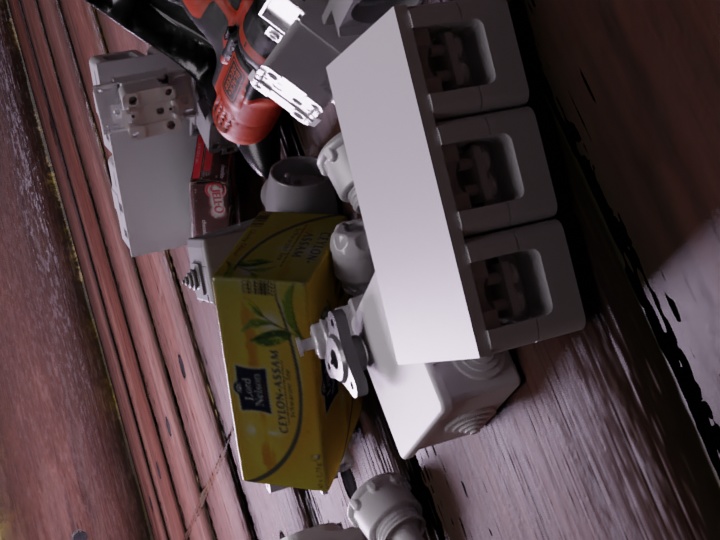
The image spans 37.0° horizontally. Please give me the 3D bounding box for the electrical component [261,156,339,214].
[{"bbox_3d":[-0.048,-0.047,0.781,0.079,0.043,0.077,-126,29,-48],"label":"electrical component"}]

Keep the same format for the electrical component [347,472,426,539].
[{"bbox_3d":[0.024,0.171,0.725,0.062,0.048,0.048,46,145,44],"label":"electrical component"}]

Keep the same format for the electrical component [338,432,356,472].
[{"bbox_3d":[-0.024,0.126,0.830,0.043,0.043,0.062,99,150,-49],"label":"electrical component"}]

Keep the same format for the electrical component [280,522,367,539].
[{"bbox_3d":[-0.046,0.265,0.913,0.150,0.089,0.061,116,137,-62],"label":"electrical component"}]

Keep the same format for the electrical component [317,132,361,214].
[{"bbox_3d":[0.007,-0.051,0.622,0.062,0.048,0.048,63,158,15],"label":"electrical component"}]

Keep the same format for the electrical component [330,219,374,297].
[{"bbox_3d":[0.000,0.000,0.690,0.035,0.035,0.061,-133,33,-55],"label":"electrical component"}]

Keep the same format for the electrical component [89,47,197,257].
[{"bbox_3d":[-0.190,-0.119,1.040,0.060,0.105,0.186,-142,42,-62],"label":"electrical component"}]

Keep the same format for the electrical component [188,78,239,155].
[{"bbox_3d":[-0.122,-0.139,0.932,0.081,0.042,0.063,105,145,-55],"label":"electrical component"}]

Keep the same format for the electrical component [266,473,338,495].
[{"bbox_3d":[-0.057,0.157,0.915,0.081,0.064,0.042,-141,41,-61],"label":"electrical component"}]

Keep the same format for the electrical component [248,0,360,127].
[{"bbox_3d":[-0.027,-0.122,0.619,0.081,0.063,0.042,36,163,-10],"label":"electrical component"}]

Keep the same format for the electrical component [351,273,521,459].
[{"bbox_3d":[0.040,0.044,0.586,0.099,0.048,0.099,114,139,-61],"label":"electrical component"}]

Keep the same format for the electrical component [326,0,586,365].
[{"bbox_3d":[0.044,-0.038,0.492,0.089,0.062,0.150,162,95,-68],"label":"electrical component"}]

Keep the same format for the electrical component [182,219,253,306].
[{"bbox_3d":[-0.098,-0.009,0.867,0.062,0.096,0.061,-175,74,-70],"label":"electrical component"}]

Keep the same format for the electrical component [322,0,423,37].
[{"bbox_3d":[0.006,-0.160,0.553,0.081,0.042,0.063,137,119,-68],"label":"electrical component"}]

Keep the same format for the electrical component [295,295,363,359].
[{"bbox_3d":[-0.001,0.037,0.660,0.040,0.078,0.040,164,90,-85],"label":"electrical component"}]

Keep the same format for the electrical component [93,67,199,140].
[{"bbox_3d":[-0.174,-0.136,0.882,0.063,0.081,0.042,-127,26,-63],"label":"electrical component"}]
